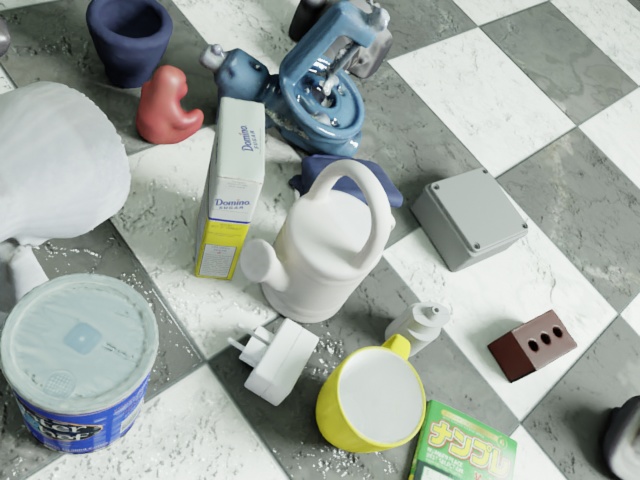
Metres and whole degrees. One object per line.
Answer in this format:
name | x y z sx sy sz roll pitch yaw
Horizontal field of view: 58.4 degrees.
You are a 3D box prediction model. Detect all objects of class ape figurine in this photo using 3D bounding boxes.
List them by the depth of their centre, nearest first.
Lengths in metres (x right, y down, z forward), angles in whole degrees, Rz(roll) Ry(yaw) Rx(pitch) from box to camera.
ape figurine | -0.172 -0.158 0.648 0.076 0.092 0.077 -35 77 -34

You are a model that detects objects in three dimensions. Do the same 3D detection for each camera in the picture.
camera | 0.015 -0.289 0.799 0.143 0.100 0.137 41 54 6

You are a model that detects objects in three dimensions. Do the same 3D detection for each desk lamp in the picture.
desk lamp | -0.253 0.004 0.440 0.118 0.213 0.203 35 54 2

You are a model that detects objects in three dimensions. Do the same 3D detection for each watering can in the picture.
watering can | 0.006 0.004 0.557 0.101 0.194 0.173 40 54 6

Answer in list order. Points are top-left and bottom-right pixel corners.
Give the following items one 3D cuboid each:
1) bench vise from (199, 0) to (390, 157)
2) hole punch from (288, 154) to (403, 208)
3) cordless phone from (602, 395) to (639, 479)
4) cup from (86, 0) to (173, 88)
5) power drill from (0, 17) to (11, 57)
bench vise | -0.025 -0.181 0.642 0.208 0.219 0.121 2 59 -20
hole punch | 0.029 -0.061 0.670 0.109 0.091 0.101 1 60 -21
cordless phone | 0.409 0.211 0.596 0.147 0.185 0.094 26 54 -5
cup | -0.229 -0.236 0.672 0.092 0.095 0.117 -20 69 -30
power drill | -0.371 -0.143 0.487 0.230 0.208 0.075 16 55 -12
